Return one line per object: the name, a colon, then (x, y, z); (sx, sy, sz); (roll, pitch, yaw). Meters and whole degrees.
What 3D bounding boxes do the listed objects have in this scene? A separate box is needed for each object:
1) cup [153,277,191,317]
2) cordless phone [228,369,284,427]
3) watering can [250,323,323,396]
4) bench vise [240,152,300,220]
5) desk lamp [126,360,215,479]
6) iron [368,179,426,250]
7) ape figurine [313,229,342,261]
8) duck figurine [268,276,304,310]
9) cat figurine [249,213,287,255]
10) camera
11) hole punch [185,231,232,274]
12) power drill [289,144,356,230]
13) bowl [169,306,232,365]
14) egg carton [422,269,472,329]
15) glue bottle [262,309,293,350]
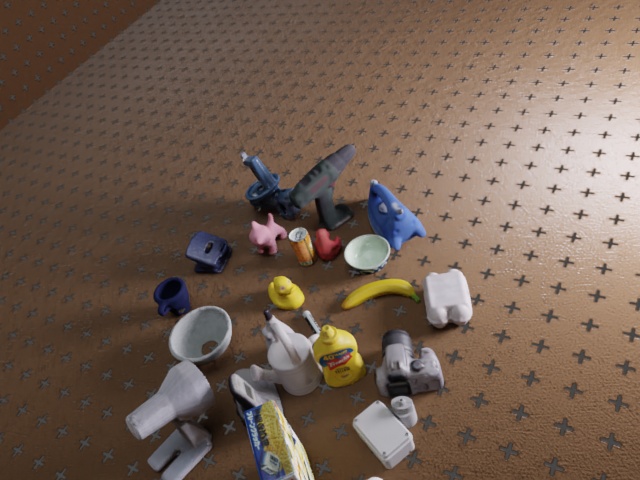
cup: (-0.397, 0.173, 1.558); (0.091, 0.095, 0.118); (-2, 47, 19)
cordless phone: (-0.156, 0.324, 1.255); (0.094, 0.185, 0.147); (-25, 44, -4)
watering can: (-0.071, 0.263, 1.278); (0.100, 0.194, 0.173); (21, 57, 35)
bench vise: (-0.145, -0.174, 1.717); (0.206, 0.220, 0.121); (0, 47, 20)
desk lamp: (-0.307, 0.388, 1.227); (0.117, 0.214, 0.203); (25, 60, 37)
iron: (0.183, -0.093, 1.574); (0.119, 0.142, 0.257); (-27, 44, -6)
ape figurine: (0.014, 0.006, 1.574); (0.077, 0.092, 0.076); (5, 49, 25)
duck figurine: (-0.097, 0.128, 1.499); (0.104, 0.086, 0.078); (20, 57, 34)
cat figurine: (-0.158, -0.019, 1.644); (0.067, 0.118, 0.128); (6, 49, 25)
camera: (0.187, 0.258, 1.255); (0.143, 0.101, 0.136); (-11, 44, 10)
hole punch: (-0.324, 0.033, 1.673); (0.100, 0.091, 0.109); (1, 48, 21)
power drill: (0.026, -0.138, 1.627); (0.230, 0.209, 0.075); (-36, 45, -15)
bowl: (-0.293, 0.255, 1.454); (0.167, 0.075, 0.167); (-10, 44, 11)
egg carton: (0.300, 0.138, 1.355); (0.107, 0.069, 0.150); (-11, 44, 10)
glue bottle: (-0.102, 0.219, 1.348); (0.078, 0.173, 0.037); (-35, 45, -15)
